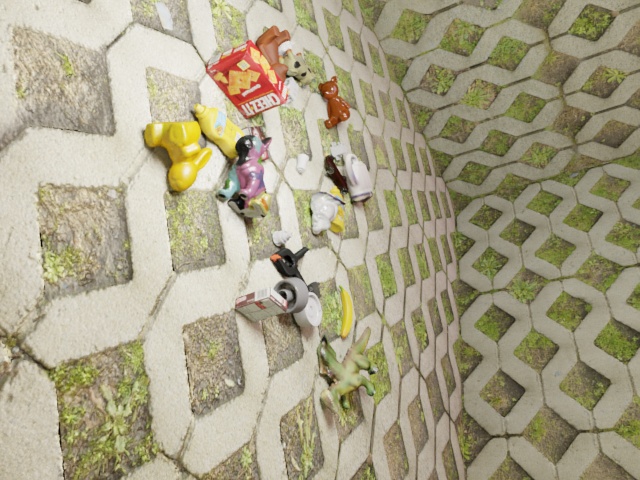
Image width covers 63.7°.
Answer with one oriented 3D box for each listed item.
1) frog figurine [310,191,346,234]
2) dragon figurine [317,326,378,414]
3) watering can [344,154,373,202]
[{"bbox_3d":[0.006,-0.097,1.922,0.160,0.123,0.136,-62,153,-5],"label":"frog figurine"},{"bbox_3d":[0.082,0.413,1.758,0.239,0.121,0.421,47,35,-30],"label":"dragon figurine"},{"bbox_3d":[0.178,-0.279,2.337,0.349,0.103,0.224,-14,90,-74],"label":"watering can"}]
